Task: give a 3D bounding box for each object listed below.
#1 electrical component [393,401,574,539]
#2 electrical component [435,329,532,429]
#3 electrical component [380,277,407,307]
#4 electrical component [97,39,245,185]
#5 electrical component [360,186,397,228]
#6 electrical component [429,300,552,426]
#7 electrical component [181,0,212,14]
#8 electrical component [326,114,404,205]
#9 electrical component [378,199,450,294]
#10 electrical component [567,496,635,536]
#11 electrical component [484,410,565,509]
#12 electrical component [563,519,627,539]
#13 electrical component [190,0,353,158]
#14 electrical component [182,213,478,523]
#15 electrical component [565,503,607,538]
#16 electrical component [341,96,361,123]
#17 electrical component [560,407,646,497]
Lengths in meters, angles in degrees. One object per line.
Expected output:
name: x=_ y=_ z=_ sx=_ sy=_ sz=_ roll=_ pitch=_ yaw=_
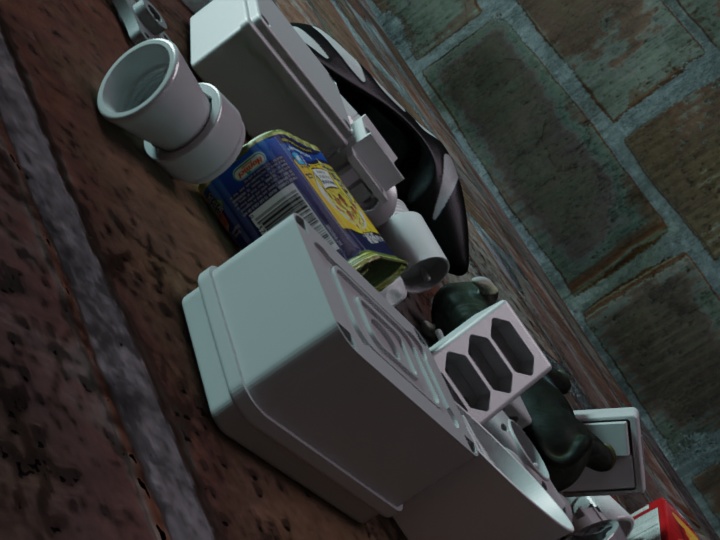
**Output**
electrical component: x=0.046 y=0.094 z=0.503 sx=0.099 sy=0.064 sz=0.099 roll=52 pitch=11 yaw=-15
electrical component: x=0.067 y=0.070 z=0.706 sx=0.065 sy=0.047 sz=0.076 roll=45 pitch=16 yaw=-41
electrical component: x=0.000 y=0.000 z=0.665 sx=0.061 sy=0.035 sz=0.035 roll=53 pitch=11 yaw=6
electrical component: x=-0.084 y=-0.070 z=0.487 sx=0.055 sy=0.045 sz=0.045 roll=44 pitch=15 yaw=-47
electrical component: x=0.006 y=-0.054 z=0.831 sx=0.048 sy=0.048 sz=0.062 roll=56 pitch=4 yaw=3
electrical component: x=0.050 y=0.065 z=0.605 sx=0.047 sy=0.083 sz=0.076 roll=55 pitch=-27 yaw=2
electrical component: x=-0.125 y=-0.234 z=0.811 sx=0.099 sy=0.064 sz=0.099 roll=-21 pitch=90 yaw=-78
electrical component: x=-0.008 y=-0.070 z=0.760 sx=0.042 sy=0.064 sz=0.081 roll=53 pitch=11 yaw=-22
electrical component: x=0.036 y=-0.025 z=0.867 sx=0.043 sy=0.043 sz=0.081 roll=40 pitch=18 yaw=-53
electrical component: x=0.192 y=0.194 z=0.892 sx=0.044 sy=0.044 sz=0.065 roll=44 pitch=11 yaw=-46
electrical component: x=0.079 y=0.118 z=0.621 sx=0.077 sy=0.044 sz=0.079 roll=56 pitch=11 yaw=6
electrical component: x=0.154 y=0.195 z=0.692 sx=0.047 sy=0.055 sz=0.055 roll=59 pitch=11 yaw=2
electrical component: x=-0.062 y=-0.131 z=0.732 sx=0.108 sy=0.056 sz=0.108 roll=49 pitch=12 yaw=-28
electrical component: x=-0.012 y=0.042 z=0.428 sx=0.113 sy=0.057 sz=0.078 roll=44 pitch=15 yaw=-44
electrical component: x=0.175 y=0.202 z=0.800 sx=0.040 sy=0.040 sz=0.046 roll=43 pitch=11 yaw=-47
electrical component: x=-0.025 y=-0.107 z=0.828 sx=0.047 sy=0.055 sz=0.055 roll=51 pitch=11 yaw=-5
electrical component: x=0.171 y=0.142 z=0.835 sx=0.061 sy=0.096 sz=0.061 roll=8 pitch=77 yaw=-75
